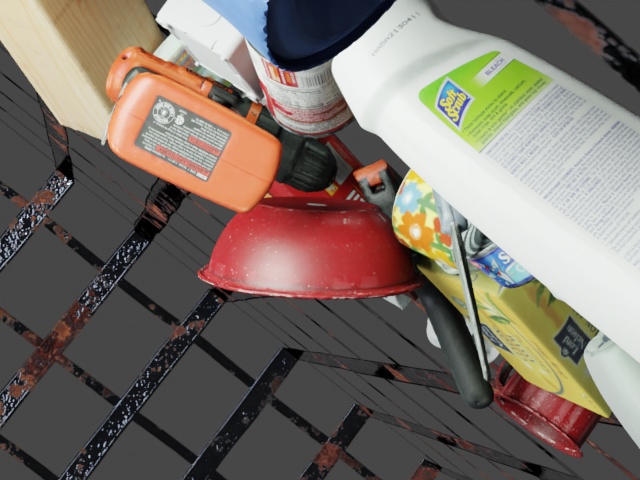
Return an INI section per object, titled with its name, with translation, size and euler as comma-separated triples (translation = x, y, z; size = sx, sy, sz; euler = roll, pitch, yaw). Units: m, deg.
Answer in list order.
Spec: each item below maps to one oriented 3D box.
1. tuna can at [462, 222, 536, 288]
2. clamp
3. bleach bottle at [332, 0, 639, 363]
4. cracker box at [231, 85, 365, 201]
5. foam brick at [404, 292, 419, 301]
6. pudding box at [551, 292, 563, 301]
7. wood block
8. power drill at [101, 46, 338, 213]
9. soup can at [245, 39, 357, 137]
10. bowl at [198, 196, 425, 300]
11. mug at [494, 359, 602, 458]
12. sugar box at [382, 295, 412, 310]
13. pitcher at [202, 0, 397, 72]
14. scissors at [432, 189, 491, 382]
[tuna can]
translation = 0.120, -0.015, 0.611
size = 0.033, 0.086, 0.086
euler = 37, 170, -10
[clamp]
translation = 0.088, 0.015, 0.874
size = 0.210, 0.036, 0.164
euler = 59, -162, -24
[bleach bottle]
translation = 0.103, -0.051, 0.533
size = 0.251, 0.102, 0.068
euler = 42, 157, 14
[cracker box]
translation = -0.048, -0.072, 0.954
size = 0.164, 0.072, 0.214
euler = 44, 168, -31
[foam brick]
translation = 0.071, 0.009, 0.963
size = 0.053, 0.051, 0.078
euler = 30, 167, 36
[pudding box]
translation = 0.173, 0.010, 0.674
size = 0.090, 0.039, 0.114
euler = 45, 165, -30
[wood block]
translation = -0.200, -0.179, 0.865
size = 0.090, 0.090, 0.206
euler = 22, 156, 27
[power drill]
translation = -0.067, -0.070, 0.728
size = 0.184, 0.057, 0.187
euler = 24, -171, -9
[soup can]
translation = -0.008, -0.114, 0.656
size = 0.068, 0.068, 0.102
euler = 35, 169, 16
[bowl]
translation = -0.005, 0.001, 0.757
size = 0.162, 0.055, 0.162
euler = 2, -172, -1
[mug]
translation = 0.205, 0.128, 0.944
size = 0.093, 0.081, 0.117
euler = 44, 168, -32
[sugar box]
translation = 0.019, 0.001, 1.116
size = 0.176, 0.048, 0.093
euler = 33, 169, 28
[pitcher]
translation = -0.060, -0.180, 0.411
size = 0.243, 0.144, 0.149
euler = 39, 138, 15
[scissors]
translation = 0.071, -0.031, 0.583
size = 0.096, 0.016, 0.202
euler = 82, 179, -50
